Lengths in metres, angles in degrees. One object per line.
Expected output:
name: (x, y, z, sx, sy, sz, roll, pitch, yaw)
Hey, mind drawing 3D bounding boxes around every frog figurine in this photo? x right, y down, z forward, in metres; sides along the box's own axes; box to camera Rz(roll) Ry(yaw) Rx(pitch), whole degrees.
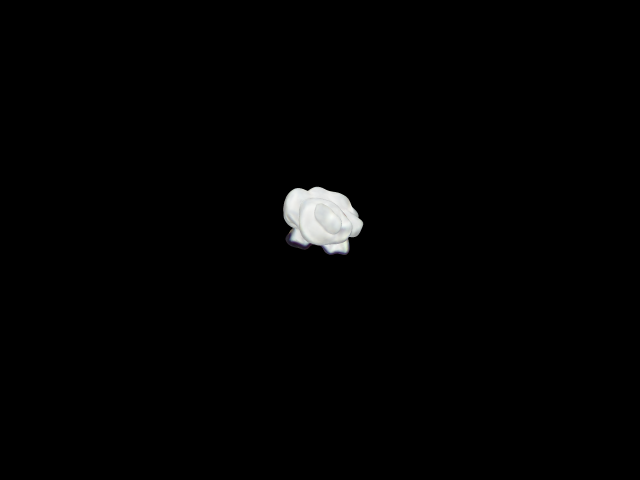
frog figurine: (0.003, -0.043, 0.850, 0.138, 0.124, 0.157, 30, -18, 11)
